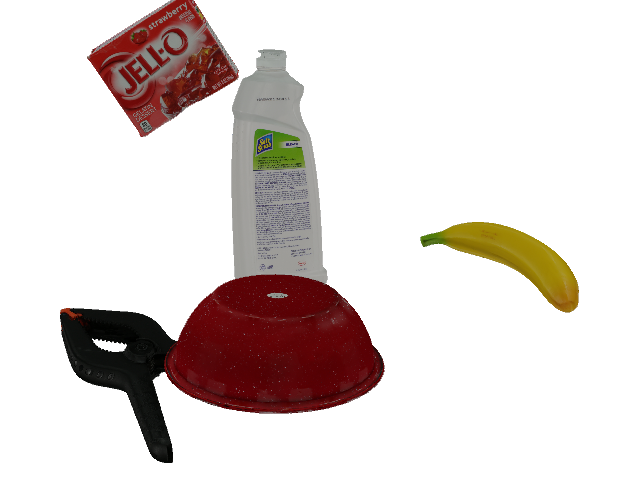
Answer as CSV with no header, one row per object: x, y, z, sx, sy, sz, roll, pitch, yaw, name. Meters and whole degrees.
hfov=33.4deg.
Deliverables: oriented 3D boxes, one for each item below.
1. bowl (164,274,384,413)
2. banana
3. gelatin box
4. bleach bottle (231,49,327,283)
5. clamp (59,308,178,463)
-0.032,0.065,0.774,0.162,0.055,0.162,2,18,-1,bowl
0.188,0.020,1.041,0.069,0.037,0.198,-38,37,-22,banana
-0.117,-0.131,0.797,0.089,0.073,0.030,-30,20,8,gelatin box
-0.044,-0.074,1.130,0.102,0.251,0.068,-6,16,-23,bleach bottle
-0.152,0.109,0.980,0.210,0.036,0.164,28,39,32,clamp
